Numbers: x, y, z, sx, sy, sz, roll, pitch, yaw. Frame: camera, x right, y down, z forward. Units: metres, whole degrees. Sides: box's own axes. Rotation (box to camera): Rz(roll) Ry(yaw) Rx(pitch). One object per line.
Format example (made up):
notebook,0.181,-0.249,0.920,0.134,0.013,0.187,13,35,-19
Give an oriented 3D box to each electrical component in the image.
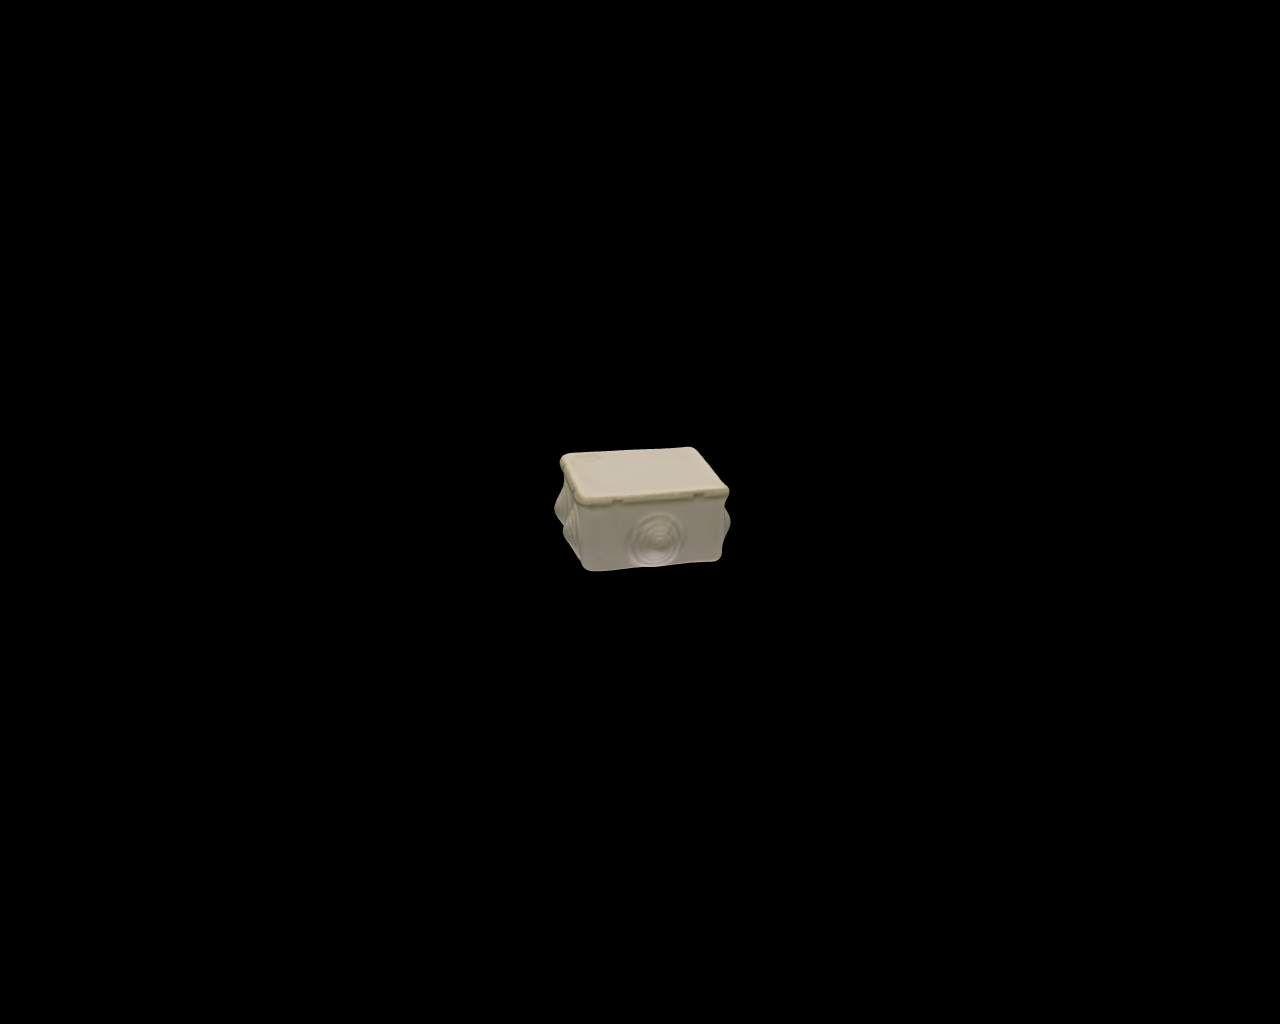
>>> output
electrical component,0.001,-0.003,0.650,0.100,0.048,0.100,-4,21,-11
